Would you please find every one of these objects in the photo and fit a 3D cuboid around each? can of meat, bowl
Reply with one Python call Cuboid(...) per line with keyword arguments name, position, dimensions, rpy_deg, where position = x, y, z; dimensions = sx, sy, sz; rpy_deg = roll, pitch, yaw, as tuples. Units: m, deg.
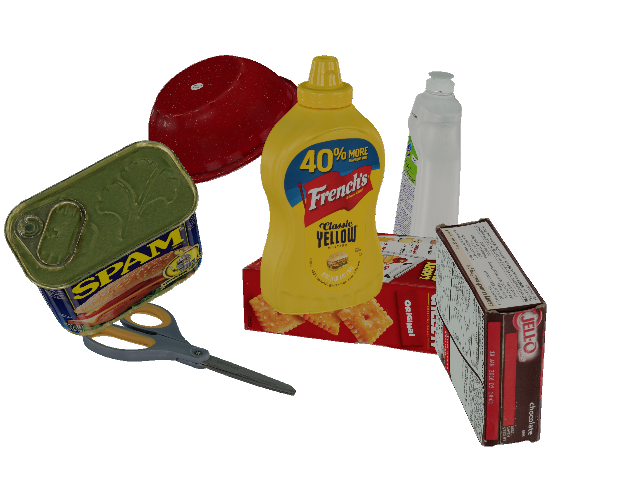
Cuboid(name="can of meat", position=(-0.117, 0.002, 0.606), dimensions=(0.102, 0.057, 0.084), rpy_deg=(-30, -20, -15))
Cuboid(name="bowl", position=(-0.102, -0.125, 1.002), dimensions=(0.162, 0.055, 0.162), rpy_deg=(-18, 37, 14))

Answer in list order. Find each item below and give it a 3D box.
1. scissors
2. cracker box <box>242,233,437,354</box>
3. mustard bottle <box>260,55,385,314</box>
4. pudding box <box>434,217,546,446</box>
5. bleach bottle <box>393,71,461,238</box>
Cuboid(name="scissors", position=(-0.114, 0.095, 0.973), dimensions=(0.202, 0.016, 0.096), rpy_deg=(10, 28, 4))
Cuboid(name="cracker box", position=(0.055, 0.046, 1.024), dimensions=(0.214, 0.072, 0.164), rpy_deg=(6, 17, 21))
Cuboid(name="mustard bottle", position=(0.002, -0.043, 0.806), dimensions=(0.096, 0.192, 0.058), rpy_deg=(-9, 23, -23))
Cuboid(name="pudding box", position=(0.097, 0.051, 0.622), dimensions=(0.039, 0.090, 0.113), rpy_deg=(-6, 27, -8))
Cuboid(name="bleach bottle", position=(0.125, -0.063, 1.209), dimensions=(0.068, 0.251, 0.102), rpy_deg=(-1, 24, -13))
